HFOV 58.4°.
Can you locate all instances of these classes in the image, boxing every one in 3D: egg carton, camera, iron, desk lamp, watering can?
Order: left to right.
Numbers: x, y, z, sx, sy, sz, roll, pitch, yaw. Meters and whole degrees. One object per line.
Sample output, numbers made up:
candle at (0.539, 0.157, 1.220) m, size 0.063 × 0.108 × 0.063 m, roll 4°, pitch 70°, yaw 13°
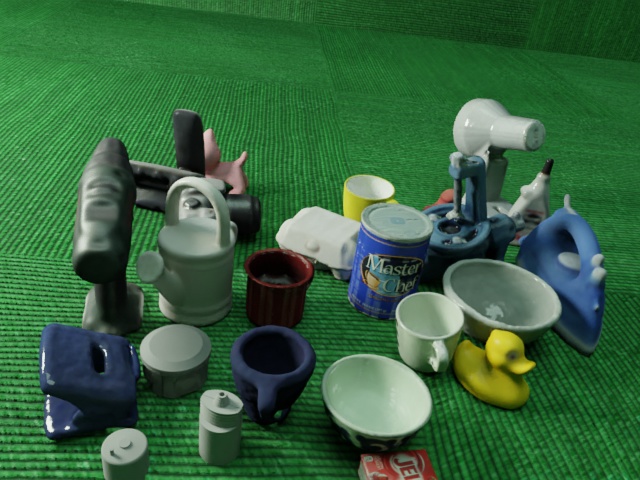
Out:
watering can at (-0.163, 0.013, 0.748) m, size 0.101 × 0.194 × 0.173 m, roll 9°, pitch 31°, yaw 2°
camera at (-0.164, -0.042, 0.929) m, size 0.137 × 0.101 × 0.143 m, roll 0°, pitch 32°, yaw -14°
egg carton at (0.009, 0.003, 0.927) m, size 0.150 × 0.069 × 0.107 m, roll 21°, pitch 33°, yaw 20°
desk lamp at (0.352, -0.156, 1.133) m, size 0.118 × 0.213 × 0.202 m, roll -9°, pitch 35°, yaw -26°
iron at (0.397, 0.041, 0.889) m, size 0.118 × 0.141 × 0.258 m, roll 7°, pitch 31°, yaw -2°

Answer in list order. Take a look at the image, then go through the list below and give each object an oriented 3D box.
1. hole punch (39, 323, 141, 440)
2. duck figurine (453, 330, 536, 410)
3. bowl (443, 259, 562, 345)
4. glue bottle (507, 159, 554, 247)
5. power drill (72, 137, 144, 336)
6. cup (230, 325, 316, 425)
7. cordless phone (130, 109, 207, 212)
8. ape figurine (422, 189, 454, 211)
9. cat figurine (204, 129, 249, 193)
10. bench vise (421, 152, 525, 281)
hole punch at (-0.246, 0.142, 0.616) m, size 0.101 × 0.091 × 0.108 m, roll -5°, pitch 34°, yaw -21°
duck figurine at (0.222, 0.150, 0.721) m, size 0.104 × 0.086 × 0.078 m, roll 31°, pitch 38°, yaw 33°
bowl at (0.251, 0.100, 0.822) m, size 0.167 × 0.075 × 0.167 m, roll 6°, pitch 31°, yaw -4°
glue bottle at (0.387, -0.067, 1.035) m, size 0.078 × 0.173 × 0.037 m, roll 5°, pitch 31°, yaw -4°
power drill at (-0.265, 0.006, 0.721) m, size 0.076 × 0.208 × 0.229 m, roll -2°, pitch 32°, yaw -16°
cup at (-0.054, 0.164, 0.622) m, size 0.091 × 0.095 × 0.117 m, roll 6°, pitch 31°, yaw -3°
cordless phone at (-0.263, -0.146, 0.995) m, size 0.147 × 0.185 × 0.094 m, roll 10°, pitch 31°, yaw 3°
ape figurine at (0.228, -0.051, 1.048) m, size 0.076 × 0.092 × 0.077 m, roll -17°, pitch 39°, yaw -36°
cat figurine at (-0.197, -0.148, 1.079) m, size 0.128 × 0.118 × 0.067 m, roll 6°, pitch 31°, yaw -4°
bench vise at (0.236, -0.045, 0.916) m, size 0.208 × 0.220 × 0.121 m, roll -18°, pitch 40°, yaw -37°
